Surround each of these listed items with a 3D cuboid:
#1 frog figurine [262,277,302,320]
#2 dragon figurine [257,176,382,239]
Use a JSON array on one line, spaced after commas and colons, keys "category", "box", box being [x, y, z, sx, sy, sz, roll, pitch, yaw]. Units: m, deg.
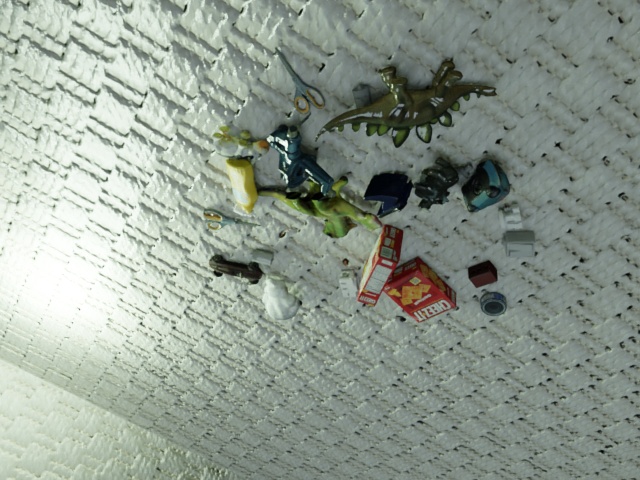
[{"category": "frog figurine", "box": [-0.147, 0.213, 1.871, 0.138, 0.125, 0.156, 12, 146, 29]}, {"category": "dragon figurine", "box": [0.005, -0.081, 1.610, 0.410, 0.125, 0.238, 4, 138, 33]}]
